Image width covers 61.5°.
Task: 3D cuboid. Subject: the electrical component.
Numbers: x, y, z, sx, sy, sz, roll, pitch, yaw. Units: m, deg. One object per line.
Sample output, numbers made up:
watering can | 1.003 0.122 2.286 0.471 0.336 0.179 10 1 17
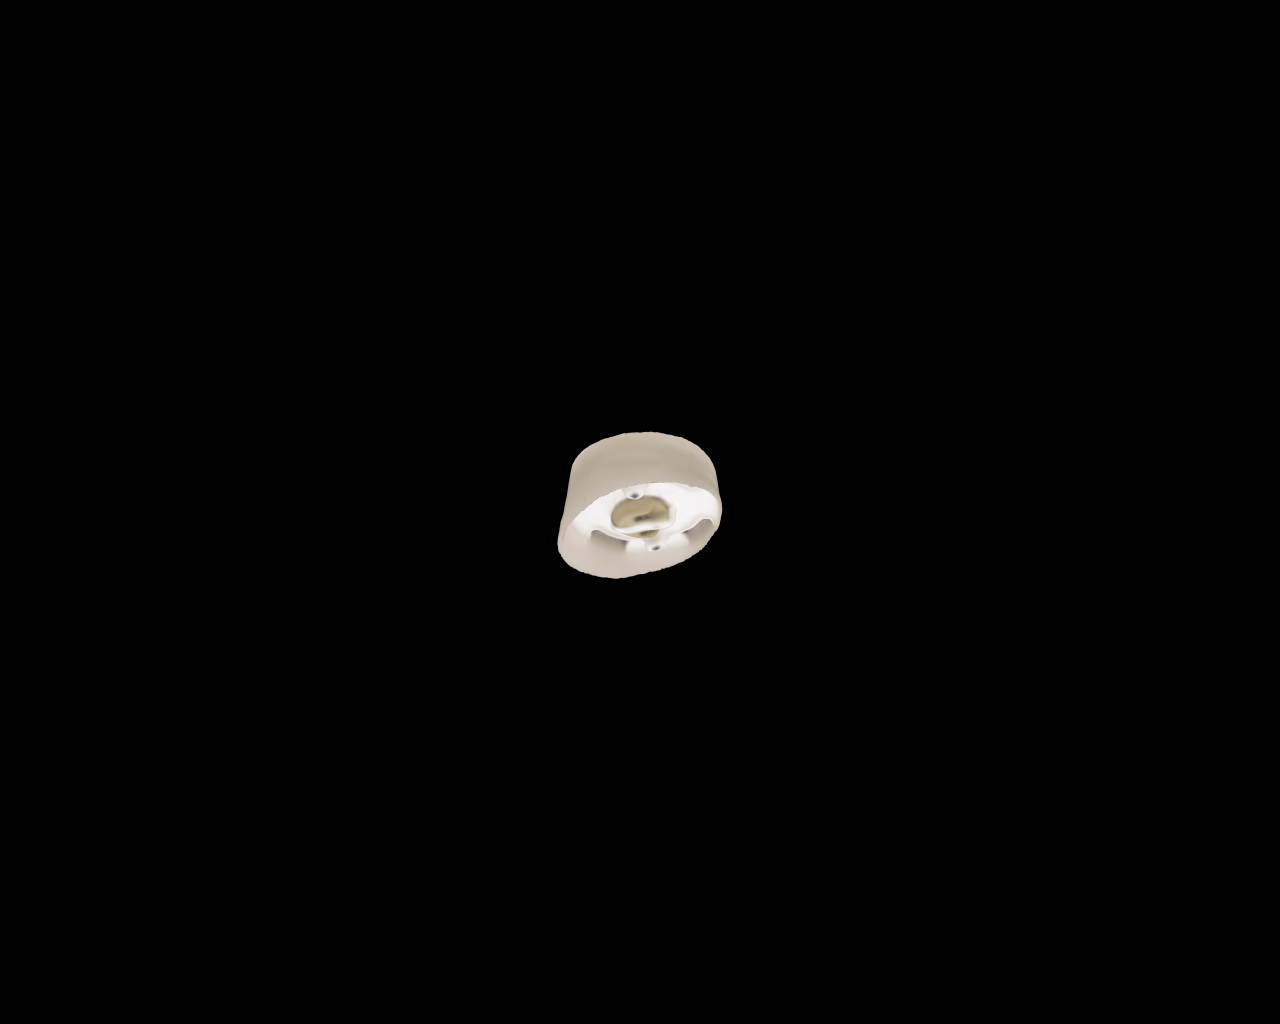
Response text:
electrical component | 0.001 -0.003 0.650 0.099 0.064 0.099 0 -33 0
